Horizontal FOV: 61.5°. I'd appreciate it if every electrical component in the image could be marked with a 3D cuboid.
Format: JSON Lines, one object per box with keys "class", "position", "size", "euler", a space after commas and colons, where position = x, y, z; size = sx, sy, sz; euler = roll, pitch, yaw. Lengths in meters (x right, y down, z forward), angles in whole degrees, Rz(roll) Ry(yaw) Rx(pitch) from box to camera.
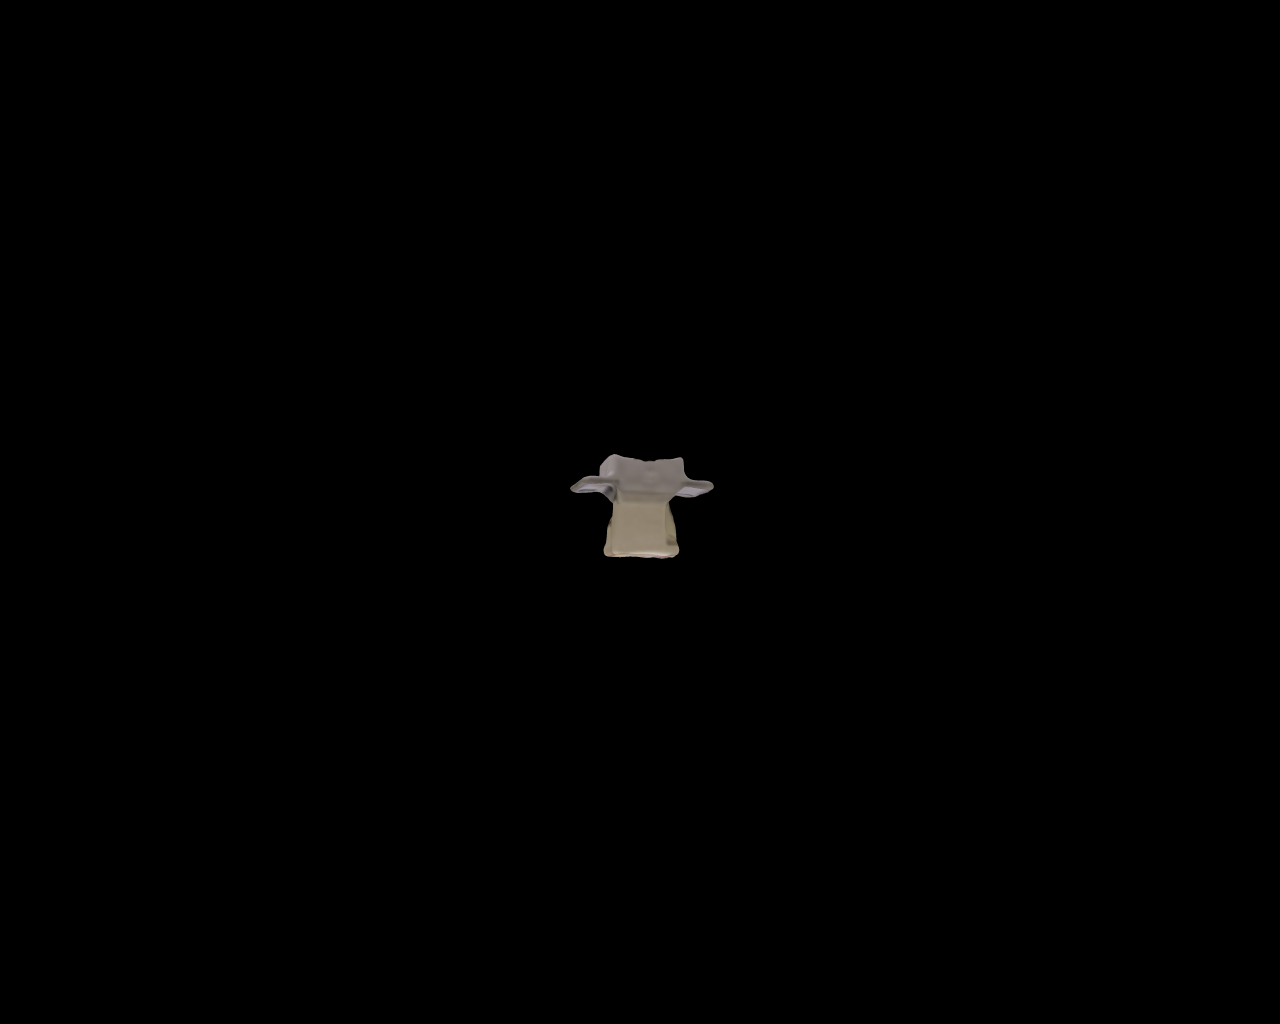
{"class": "electrical component", "position": [0.001, -0.003, 0.650], "size": [0.081, 0.063, 0.042], "euler": [2, -7, -14]}
